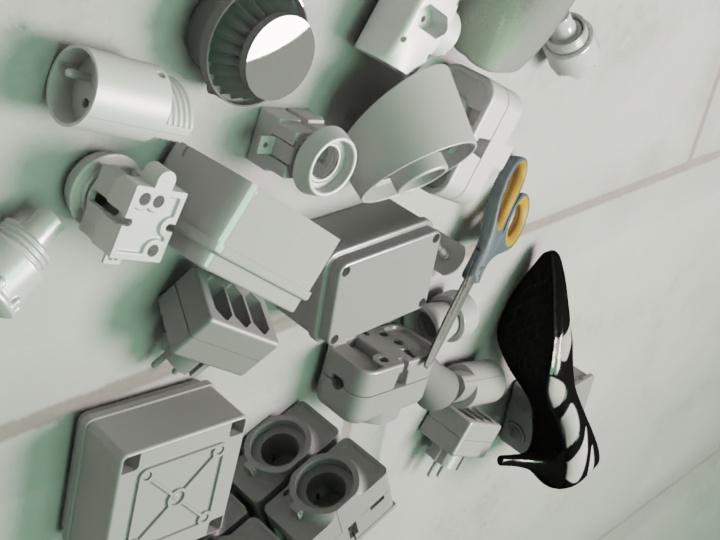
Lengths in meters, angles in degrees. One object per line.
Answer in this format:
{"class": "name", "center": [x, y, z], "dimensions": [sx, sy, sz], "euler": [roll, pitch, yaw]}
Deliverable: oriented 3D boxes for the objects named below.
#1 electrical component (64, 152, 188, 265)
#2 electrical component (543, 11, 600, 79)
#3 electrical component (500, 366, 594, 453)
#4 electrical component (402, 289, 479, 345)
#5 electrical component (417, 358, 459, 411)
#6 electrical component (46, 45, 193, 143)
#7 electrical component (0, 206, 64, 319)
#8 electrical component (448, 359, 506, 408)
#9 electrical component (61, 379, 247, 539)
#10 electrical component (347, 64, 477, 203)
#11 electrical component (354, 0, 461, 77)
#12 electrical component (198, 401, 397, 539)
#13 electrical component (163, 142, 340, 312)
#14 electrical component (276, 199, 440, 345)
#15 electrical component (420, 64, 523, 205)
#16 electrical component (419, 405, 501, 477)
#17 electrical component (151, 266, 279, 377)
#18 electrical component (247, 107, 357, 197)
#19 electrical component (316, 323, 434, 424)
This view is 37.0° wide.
{"class": "electrical component", "center": [-0.136, -0.037, 0.612], "dimensions": [0.048, 0.055, 0.066], "euler": [6, 113, -52]}
{"class": "electrical component", "center": [0.168, -0.187, 0.869], "dimensions": [0.043, 0.043, 0.062], "euler": [-51, 144, -7]}
{"class": "electrical component", "center": [0.205, 0.153, 1.188], "dimensions": [0.100, 0.048, 0.099], "euler": [-22, 133, -39]}
{"class": "electrical component", "center": [0.071, 0.044, 0.940], "dimensions": [0.055, 0.045, 0.045], "euler": [-20, 132, -41]}
{"class": "electrical component", "center": [0.058, 0.094, 0.970], "dimensions": [0.044, 0.044, 0.065], "euler": [-50, 140, -9]}
{"class": "electrical component", "center": [-0.125, -0.094, 0.590], "dimensions": [0.081, 0.043, 0.043], "euler": [5, 114, -52]}
{"class": "electrical component", "center": [-0.189, -0.008, 0.584], "dimensions": [0.062, 0.048, 0.048], "euler": [-49, 146, -22]}
{"class": "electrical component", "center": [0.100, 0.110, 1.030], "dimensions": [0.081, 0.043, 0.043], "euler": [-2, 119, -50]}
{"class": "electrical component", "center": [-0.144, 0.143, 0.751], "dimensions": [0.109, 0.056, 0.108], "euler": [-13, 128, -45]}
{"class": "electrical component", "center": [0.032, -0.091, 0.753], "dimensions": [0.099, 0.064, 0.099], "euler": [-25, 172, -4]}
{"class": "electrical component", "center": [0.043, -0.169, 0.731], "dimensions": [0.079, 0.043, 0.077], "euler": [18, 103, -55]}
{"class": "electrical component", "center": [-0.077, 0.196, 0.832], "dimensions": [0.186, 0.105, 0.060], "euler": [-38, 142, -24]}
{"class": "electrical component", "center": [-0.076, -0.025, 0.676], "dimensions": [0.057, 0.078, 0.113], "euler": [-59, 146, -1]}
{"class": "electrical component", "center": [0.000, 0.000, 0.806], "dimensions": [0.113, 0.057, 0.078], "euler": [-20, 133, -40]}
{"class": "electrical component", "center": [0.079, -0.101, 0.821], "dimensions": [0.059, 0.054, 0.095], "euler": [12, 108, -54]}
{"class": "electrical component", "center": [0.091, 0.173, 1.068], "dimensions": [0.066, 0.047, 0.076], "euler": [17, 104, -54]}
{"class": "electrical component", "center": [-0.107, 0.046, 0.721], "dimensions": [0.077, 0.047, 0.066], "euler": [-39, 141, 22]}
{"class": "electrical component", "center": [-0.036, -0.078, 0.701], "dimensions": [0.066, 0.055, 0.048], "euler": [-7, 123, -48]}
{"class": "electrical component", "center": [0.013, 0.089, 0.898], "dimensions": [0.095, 0.054, 0.059], "euler": [-12, 127, -45]}
